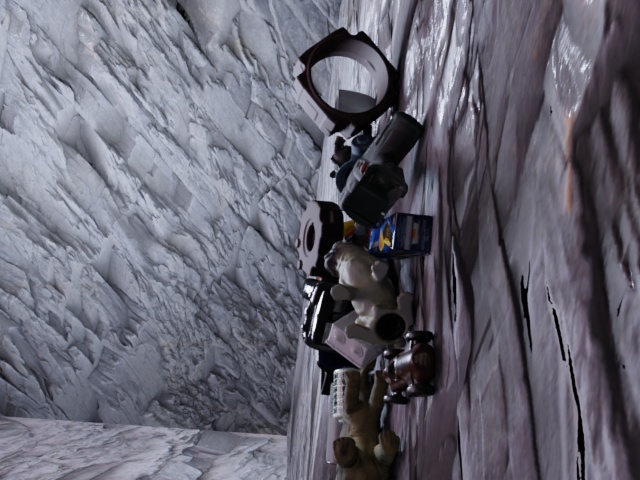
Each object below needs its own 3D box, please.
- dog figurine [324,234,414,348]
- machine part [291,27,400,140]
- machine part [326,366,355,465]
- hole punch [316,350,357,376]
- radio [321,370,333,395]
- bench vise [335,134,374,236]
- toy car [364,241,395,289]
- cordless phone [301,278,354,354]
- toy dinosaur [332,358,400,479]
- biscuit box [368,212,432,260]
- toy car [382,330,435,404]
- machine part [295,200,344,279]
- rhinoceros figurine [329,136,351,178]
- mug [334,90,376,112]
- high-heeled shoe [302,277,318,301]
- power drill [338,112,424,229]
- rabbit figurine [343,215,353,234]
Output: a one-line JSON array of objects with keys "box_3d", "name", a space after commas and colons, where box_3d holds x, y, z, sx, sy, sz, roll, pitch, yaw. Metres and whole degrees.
[{"box_3d": [0.084, 0.087, 0.934, 0.191, 0.121, 0.172, -105, -5, -76], "name": "dog figurine"}, {"box_3d": [0.055, -0.339, 1.166, 0.201, 0.201, 0.087, 51, 164, 0], "name": "machine part"}, {"box_3d": [0.055, 0.403, 1.184, 0.079, 0.079, 0.243, 116, 159, -75], "name": "machine part"}, {"box_3d": [0.059, 0.264, 1.281, 0.092, 0.115, 0.142, -34, 36, 22], "name": "hole punch"}, {"box_3d": [0.046, 0.288, 1.441, 0.230, 0.073, 0.131, -90, 8, -45], "name": "radio"}, {"box_3d": [0.092, -0.092, 1.143, 0.223, 0.129, 0.241, 97, 179, -46], "name": "bench vise"}, {"box_3d": [0.113, 0.075, 1.049, 0.202, 0.056, 0.073, -88, 0, -51], "name": "toy car"}, {"box_3d": [-0.005, 0.150, 1.130, 0.184, 0.088, 0.146, 10, 86, 62], "name": "cordless phone"}, {"box_3d": [0.074, 0.386, 0.905, 0.471, 0.105, 0.198, -76, -11, -54], "name": "toy dinosaur"}, {"box_3d": [0.130, -0.002, 0.910, 0.202, 0.059, 0.062, 136, 140, -82], "name": "biscuit box"}, {"box_3d": [0.125, 0.195, 0.804, 0.202, 0.053, 0.089, 112, 160, -68], "name": "toy car"}, {"box_3d": [-0.002, -0.004, 1.172, 0.179, 0.056, 0.179, -173, 90, -71], "name": "machine part"}, {"box_3d": [0.066, -0.188, 1.301, 0.190, 0.073, 0.112, 10, -87, -85], "name": "rhinoceros figurine"}, {"box_3d": [0.095, -0.346, 1.433, 0.080, 0.107, 0.109, 104, 167, -65], "name": "mug"}, {"box_3d": [0.016, 0.101, 1.591, 0.249, 0.145, 0.086, -94, 12, -54], "name": "high-heeled shoe"}, {"box_3d": [0.093, -0.099, 0.924, 0.232, 0.086, 0.207, -53, 4, 28], "name": "power drill"}, {"box_3d": [0.047, 0.005, 1.488, 0.162, 0.122, 0.173, -58, -18, 5], "name": "rabbit figurine"}]
